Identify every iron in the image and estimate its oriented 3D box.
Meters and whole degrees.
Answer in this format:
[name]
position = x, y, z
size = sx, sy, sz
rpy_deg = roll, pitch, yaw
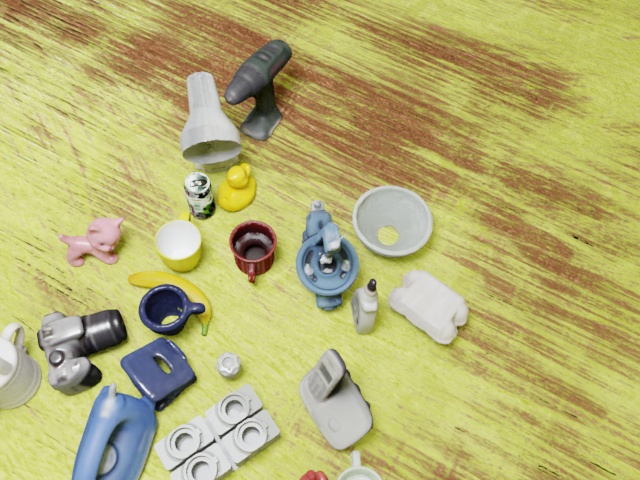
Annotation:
[iron]
position = -0.352, 0.358, 0.916
size = 0.118, 0.141, 0.258
rpy_deg = 10, 62, 1

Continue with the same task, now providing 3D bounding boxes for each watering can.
[watering can]
position = -0.548, 0.218, 0.945
size = 0.101, 0.194, 0.173
rpy_deg = -3, 62, -6

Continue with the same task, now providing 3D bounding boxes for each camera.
[camera]
position = -0.420, 0.184, 1.026
size = 0.137, 0.101, 0.143
rpy_deg = -18, 65, -13

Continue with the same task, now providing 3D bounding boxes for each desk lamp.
[desk lamp]
position = -0.232, -0.229, 1.196
size = 0.118, 0.213, 0.203
rpy_deg = -10, 63, -9

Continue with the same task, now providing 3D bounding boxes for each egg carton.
[egg carton]
position = 0.214, 0.130, 1.121
size = 0.150, 0.069, 0.107
rpy_deg = 36, 65, 14

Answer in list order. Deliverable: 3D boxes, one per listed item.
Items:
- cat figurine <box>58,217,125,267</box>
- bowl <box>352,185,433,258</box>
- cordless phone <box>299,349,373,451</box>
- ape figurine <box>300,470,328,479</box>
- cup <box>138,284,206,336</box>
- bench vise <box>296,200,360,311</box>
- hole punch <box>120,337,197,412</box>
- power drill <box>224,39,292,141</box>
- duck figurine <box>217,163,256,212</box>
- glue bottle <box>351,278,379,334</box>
[cat figurine]
position = -0.440, -0.004, 1.115
size = 0.128, 0.118, 0.067
rpy_deg = -6, 63, -7
[bowl]
position = 0.146, -0.027, 1.196
size = 0.167, 0.075, 0.167
rpy_deg = 2, 62, -3
[cordless phone]
position = 0.032, 0.266, 0.969
size = 0.094, 0.185, 0.147
rpy_deg = -31, 68, -18
[ape figurine]
position = -0.020, 0.415, 0.939
size = 0.078, 0.092, 0.076
rpy_deg = -7, 63, -8
[cup]
position = -0.268, 0.139, 1.065
size = 0.118, 0.095, 0.091
rpy_deg = -2, 62, -5
[bench vise]
position = -0.001, 0.008, 1.084
size = 0.122, 0.220, 0.207
rpy_deg = -22, 66, -15
[hole punch]
position = -0.285, 0.230, 1.017
size = 0.101, 0.091, 0.108
rpy_deg = -40, 72, -22
[power drill]
position = -0.134, -0.320, 1.255
size = 0.075, 0.208, 0.230
rpy_deg = 24, 63, 9
[duck figurine]
position = -0.178, -0.118, 1.213
size = 0.077, 0.086, 0.105
rpy_deg = 29, 64, 11
[glue bottle]
position = 0.087, 0.113, 1.062
size = 0.037, 0.173, 0.078
rpy_deg = -5, 62, -7
